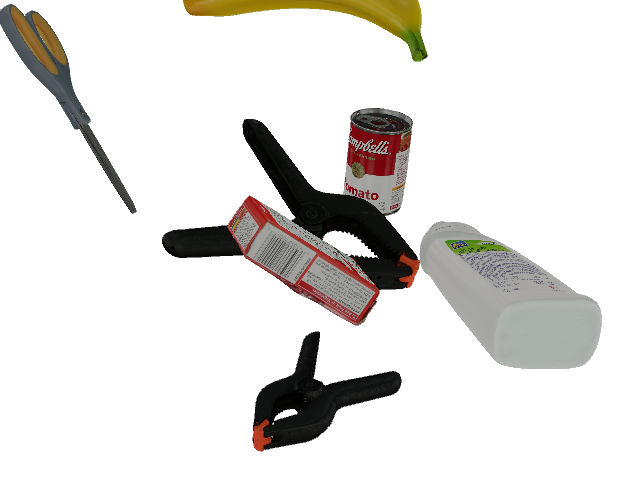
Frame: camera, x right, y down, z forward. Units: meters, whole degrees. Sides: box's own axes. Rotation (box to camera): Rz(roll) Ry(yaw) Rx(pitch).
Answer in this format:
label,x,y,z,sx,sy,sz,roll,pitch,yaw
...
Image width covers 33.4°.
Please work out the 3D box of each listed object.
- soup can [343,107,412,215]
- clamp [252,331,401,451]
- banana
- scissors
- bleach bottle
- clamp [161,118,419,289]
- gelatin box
label,x,y,z,sx,sy,sz,roll,pitch,yaw
soup can,0.062,-0.086,1.174,0.068,0.102,0.068,4,29,-2
clamp,-0.015,0.151,1.084,0.171,0.039,0.120,-24,35,-37
banana,-0.005,-0.185,0.809,0.198,0.069,0.037,13,-39,18
scissors,-0.215,-0.122,0.939,0.016,0.201,0.096,-27,26,10
bleach bottle,0.163,0.037,1.013,0.102,0.068,0.251,1,20,-14
clamp,-0.019,-0.007,0.913,0.210,0.164,0.036,30,-35,11
gelatin box,-0.012,0.012,0.675,0.089,0.030,0.073,33,5,-19
